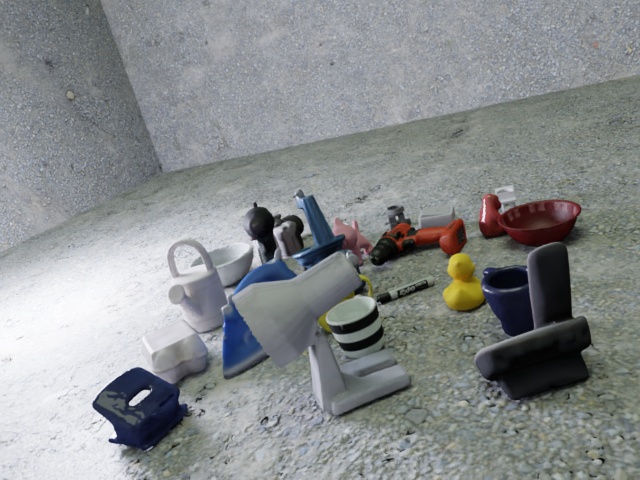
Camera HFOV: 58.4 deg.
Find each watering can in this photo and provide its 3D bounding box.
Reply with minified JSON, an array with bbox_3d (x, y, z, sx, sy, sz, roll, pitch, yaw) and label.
[{"bbox_3d":[-0.260,0.090,1.199,0.101,0.194,0.172,-18,18,-5],"label":"watering can"}]

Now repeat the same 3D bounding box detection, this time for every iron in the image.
[{"bbox_3d":[-0.116,0.125,1.062,0.118,0.141,0.259,-4,22,32],"label":"iron"}]

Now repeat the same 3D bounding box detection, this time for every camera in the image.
[{"bbox_3d":[-0.100,-0.027,1.561,0.142,0.101,0.137,2,26,44],"label":"camera"}]

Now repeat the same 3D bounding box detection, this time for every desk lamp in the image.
[{"bbox_3d":[0.000,0.134,0.819,0.203,0.214,0.117,-19,19,-10],"label":"desk lamp"}]

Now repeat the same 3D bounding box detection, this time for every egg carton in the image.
[{"bbox_3d":[-0.271,0.206,1.067,0.107,0.069,0.150,-24,20,-23],"label":"egg carton"}]

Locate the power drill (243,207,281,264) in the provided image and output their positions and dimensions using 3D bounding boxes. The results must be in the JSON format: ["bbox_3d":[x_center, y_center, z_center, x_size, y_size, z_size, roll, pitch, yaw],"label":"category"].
[{"bbox_3d":[-0.113,0.021,1.257,0.075,0.209,0.229,-17,18,-3],"label":"power drill"}]

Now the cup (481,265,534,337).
[{"bbox_3d":[0.293,0.095,0.881,0.092,0.095,0.117,-20,19,-13],"label":"cup"}]

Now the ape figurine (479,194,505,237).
[{"bbox_3d":[0.382,-0.059,1.263,0.076,0.092,0.077,-19,18,-9],"label":"ape figurine"}]

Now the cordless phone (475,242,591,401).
[{"bbox_3d":[0.268,0.099,0.743,0.147,0.185,0.094,-18,18,-7],"label":"cordless phone"}]

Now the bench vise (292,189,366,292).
[{"bbox_3d":[0.019,-0.001,1.191,0.206,0.220,0.122,3,26,45],"label":"bench vise"}]

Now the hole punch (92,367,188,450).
[{"bbox_3d":[-0.277,0.256,0.889,0.100,0.091,0.109,-4,21,31],"label":"hole punch"}]

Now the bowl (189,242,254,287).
[{"bbox_3d":[-0.236,0.071,1.429,0.167,0.075,0.167,-14,18,5],"label":"bowl"}]

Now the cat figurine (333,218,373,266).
[{"bbox_3d":[0.066,-0.002,1.322,0.067,0.118,0.128,-5,21,29],"label":"cat figurine"}]

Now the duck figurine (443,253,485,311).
[{"bbox_3d":[0.251,0.068,1.009,0.077,0.086,0.105,-8,20,23],"label":"duck figurine"}]

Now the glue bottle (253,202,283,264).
[{"bbox_3d":[-0.141,-0.013,1.439,0.037,0.173,0.078,-10,19,18],"label":"glue bottle"}]
